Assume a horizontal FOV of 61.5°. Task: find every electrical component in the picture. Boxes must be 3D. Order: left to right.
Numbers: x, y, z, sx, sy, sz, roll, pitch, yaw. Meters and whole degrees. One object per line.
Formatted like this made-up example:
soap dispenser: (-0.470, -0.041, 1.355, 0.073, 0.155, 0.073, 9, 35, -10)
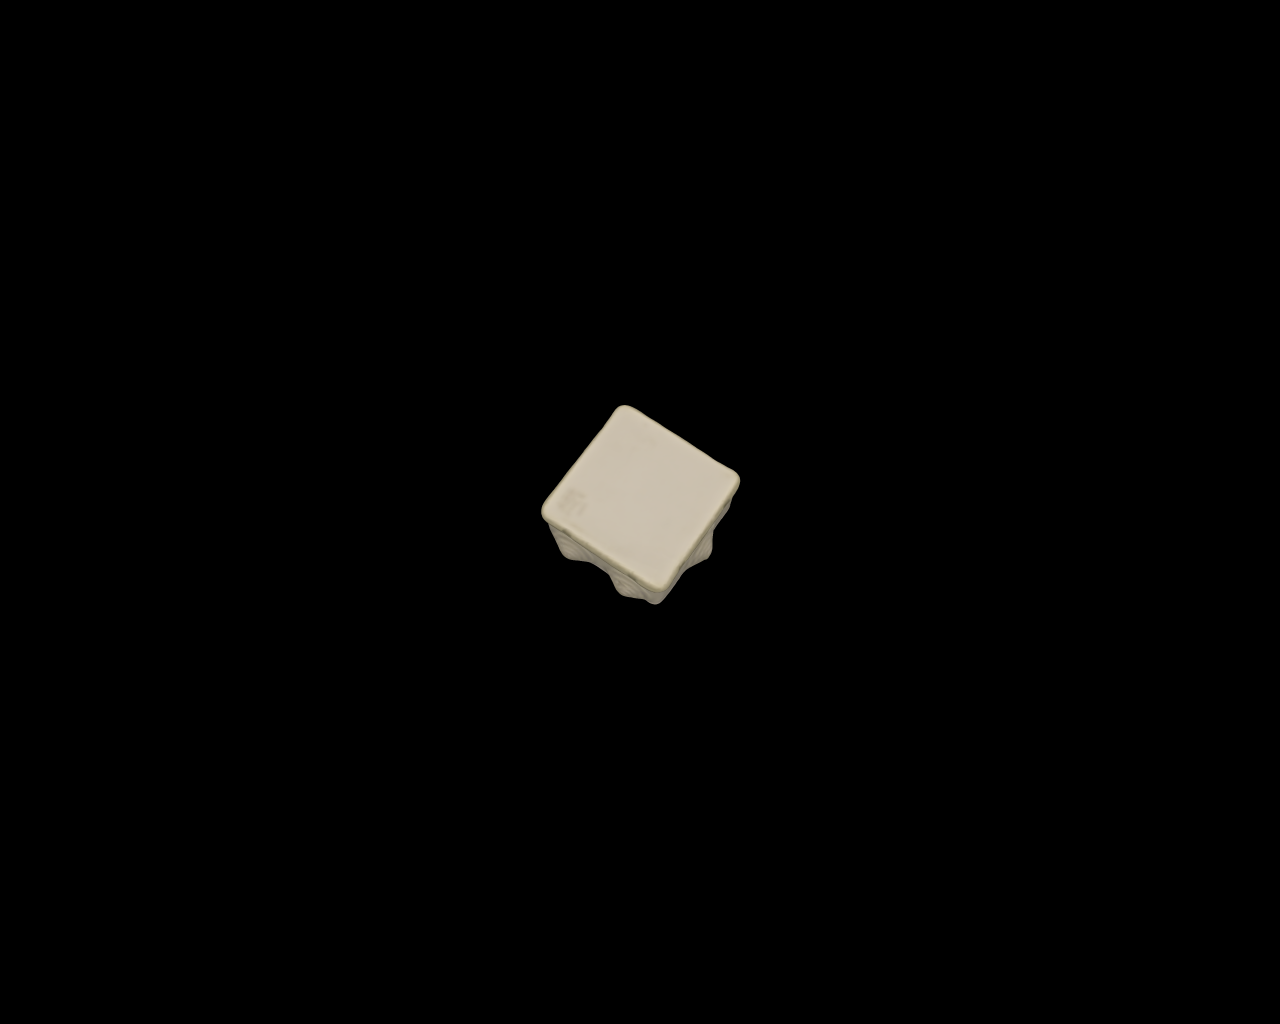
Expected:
electrical component: (0.001, -0.003, 0.650, 0.100, 0.100, 0.048, 33, -16, 11)
